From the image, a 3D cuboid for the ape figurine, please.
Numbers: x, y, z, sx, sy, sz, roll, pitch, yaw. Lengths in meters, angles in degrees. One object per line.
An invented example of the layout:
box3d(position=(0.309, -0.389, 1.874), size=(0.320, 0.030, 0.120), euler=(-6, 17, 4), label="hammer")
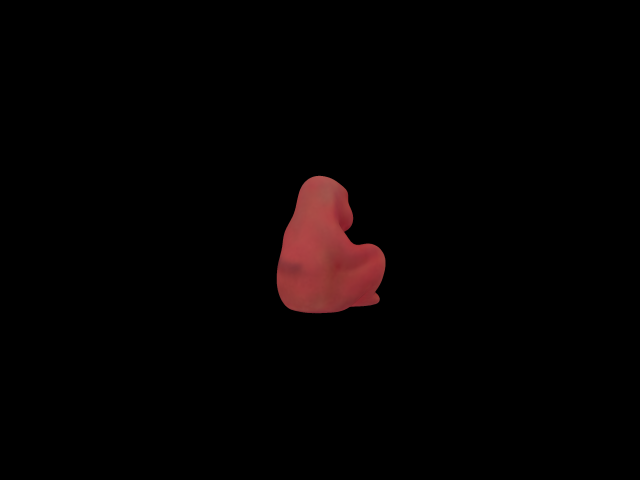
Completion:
box3d(position=(0.004, 0.001, 0.400), size=(0.076, 0.092, 0.077), euler=(-5, 9, -36), label="ape figurine")
